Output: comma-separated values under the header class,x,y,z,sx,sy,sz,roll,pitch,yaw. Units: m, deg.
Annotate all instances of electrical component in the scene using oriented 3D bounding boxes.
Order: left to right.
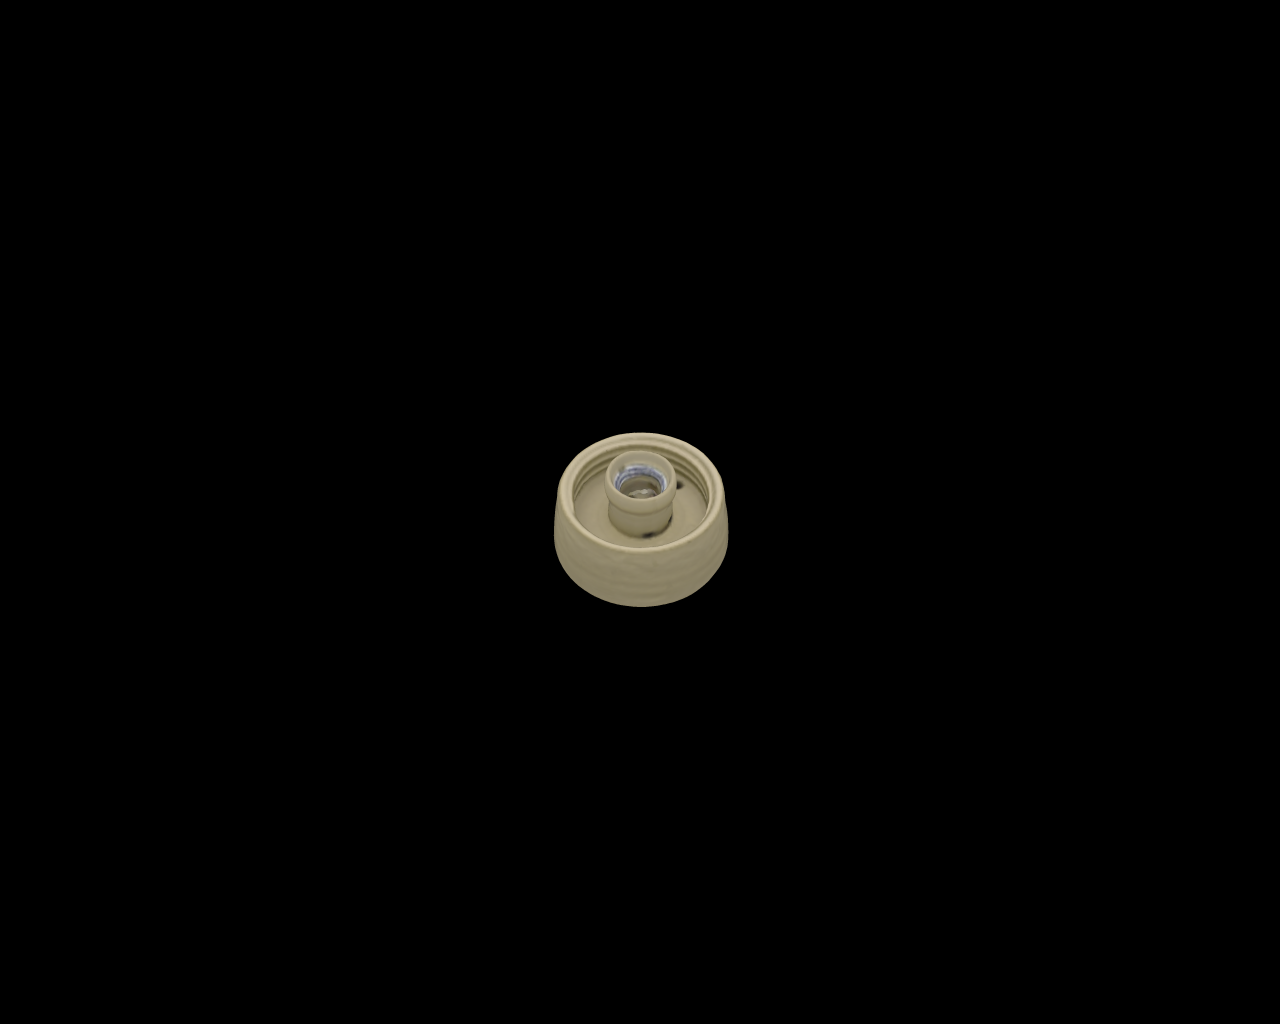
class,x,y,z,sx,sy,sz,roll,pitch,yaw
electrical component,0.001,-0.003,0.650,0.108,0.108,0.060,0,-41,0
